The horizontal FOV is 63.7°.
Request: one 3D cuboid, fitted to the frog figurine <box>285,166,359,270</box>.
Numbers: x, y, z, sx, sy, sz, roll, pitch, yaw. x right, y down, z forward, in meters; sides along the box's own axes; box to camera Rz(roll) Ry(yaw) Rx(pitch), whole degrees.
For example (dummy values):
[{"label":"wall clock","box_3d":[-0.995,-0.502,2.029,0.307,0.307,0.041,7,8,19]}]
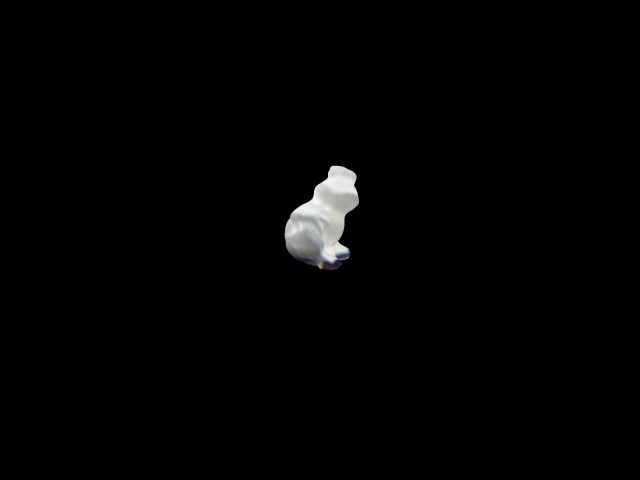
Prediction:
[{"label":"frog figurine","box_3d":[0.003,-0.043,0.850,0.123,0.158,0.138,6,11,36]}]
